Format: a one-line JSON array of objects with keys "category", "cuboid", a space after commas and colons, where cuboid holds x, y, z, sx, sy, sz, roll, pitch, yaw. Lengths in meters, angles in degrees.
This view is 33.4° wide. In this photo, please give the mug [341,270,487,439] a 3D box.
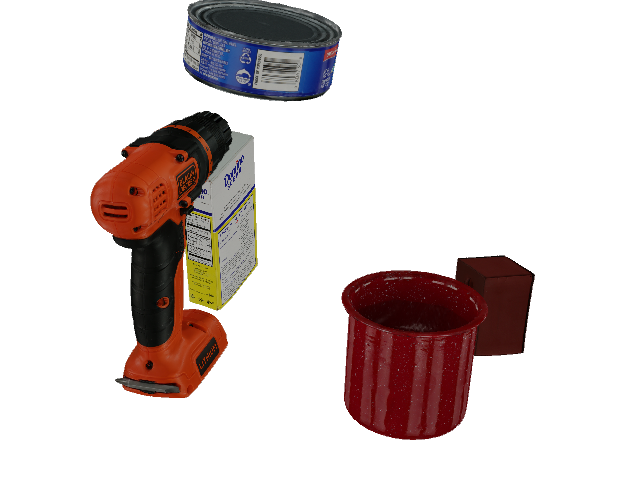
[{"category": "mug", "cuboid": [0.060, 0.070, 0.704, 0.093, 0.081, 0.117, 8, 24, 11]}]

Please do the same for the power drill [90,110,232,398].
[{"category": "power drill", "cuboid": [-0.108, 0.008, 0.799, 0.057, 0.188, 0.184, 5, 24, 17]}]

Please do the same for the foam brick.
[{"category": "foam brick", "cuboid": [0.152, 0.058, 0.957, 0.051, 0.078, 0.053, -4, 20, -22]}]

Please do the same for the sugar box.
[{"category": "sugar box", "cuboid": [-0.107, -0.021, 1.135, 0.048, 0.176, 0.093, 15, 40, 20]}]

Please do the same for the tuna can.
[{"category": "tuna can", "cuboid": [-0.033, -0.107, 0.593, 0.086, 0.034, 0.086, 8, 25, -4]}]
